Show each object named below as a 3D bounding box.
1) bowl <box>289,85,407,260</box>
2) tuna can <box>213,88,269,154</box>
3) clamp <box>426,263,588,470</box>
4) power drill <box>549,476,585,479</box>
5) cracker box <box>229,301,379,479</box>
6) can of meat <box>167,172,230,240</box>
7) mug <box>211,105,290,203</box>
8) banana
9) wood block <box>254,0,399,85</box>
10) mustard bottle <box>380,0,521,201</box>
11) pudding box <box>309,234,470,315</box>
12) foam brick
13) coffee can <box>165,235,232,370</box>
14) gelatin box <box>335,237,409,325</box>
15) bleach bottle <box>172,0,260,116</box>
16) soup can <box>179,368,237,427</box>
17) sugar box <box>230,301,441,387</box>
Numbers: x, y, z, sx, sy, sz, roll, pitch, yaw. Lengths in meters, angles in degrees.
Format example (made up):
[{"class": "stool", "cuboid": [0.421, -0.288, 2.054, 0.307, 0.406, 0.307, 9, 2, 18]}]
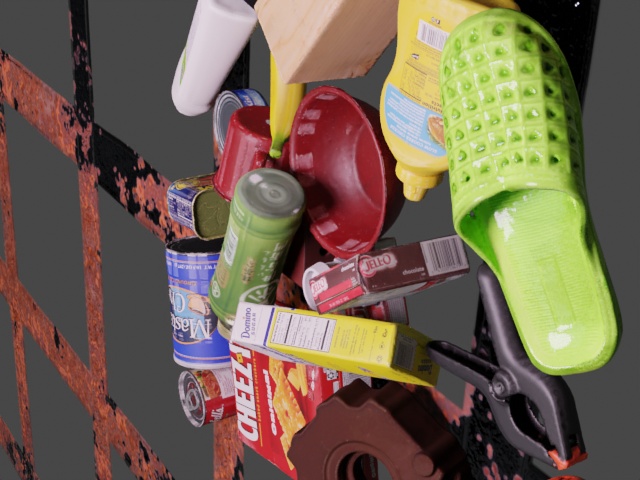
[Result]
[{"class": "bowl", "cuboid": [0.035, -0.065, 0.988, 0.162, 0.055, 0.162, 30, 126, 52]}, {"class": "tuna can", "cuboid": [-0.085, -0.126, 1.193, 0.086, 0.033, 0.086, 30, 126, 53]}, {"class": "clamp", "cuboid": [0.151, 0.117, 0.875, 0.171, 0.039, 0.120, 64, 149, 22]}, {"class": "power drill", "cuboid": [0.152, 0.277, 0.868, 0.188, 0.057, 0.184, -6, 98, 38]}, {"class": "cracker box", "cuboid": [-0.023, 0.169, 1.161, 0.214, 0.072, 0.164, 17, 115, 57]}, {"class": "can of meat", "cuboid": [-0.113, -0.042, 1.207, 0.084, 0.101, 0.057, 24, 122, 57]}, {"class": "mug", "cuboid": [-0.062, -0.081, 1.101, 0.117, 0.093, 0.082, -75, 0, -58]}, {"class": "banana", "cuboid": [-0.031, -0.182, 1.039, 0.069, 0.037, 0.198, -96, 7, -77]}, {"class": "wood block", "cuboid": [0.031, -0.227, 0.898, 0.206, 0.090, 0.090, -47, 60, 56]}, {"class": "mustard bottle", "cuboid": [0.095, -0.114, 0.860, 0.096, 0.058, 0.192, 33, 131, 28]}, {"class": "pudding box", "cuboid": [0.060, 0.030, 0.923, 0.090, 0.113, 0.039, -29, 73, 59]}, {"class": "foam brick", "cuboid": [-0.007, 0.001, 1.089, 0.051, 0.052, 0.078, 34, 130, 51]}, {"class": "coffee can", "cuboid": [-0.127, 0.071, 1.267, 0.103, 0.102, 0.140, 18, 114, 57]}, {"class": "gelatin box", "cuboid": [0.048, 0.043, 1.031, 0.073, 0.030, 0.089, -1, 100, 60]}, {"class": "bleach bottle", "cuboid": [-0.120, -0.216, 1.181, 0.251, 0.068, 0.102, 131, 151, -61]}, {"class": "soup can", "cuboid": [-0.109, 0.178, 1.280, 0.069, 0.102, 0.068, 29, 125, 52]}, {"class": "sugar box", "cuboid": [0.014, 0.096, 0.981, 0.177, 0.093, 0.048, 2, 73, 35]}]
